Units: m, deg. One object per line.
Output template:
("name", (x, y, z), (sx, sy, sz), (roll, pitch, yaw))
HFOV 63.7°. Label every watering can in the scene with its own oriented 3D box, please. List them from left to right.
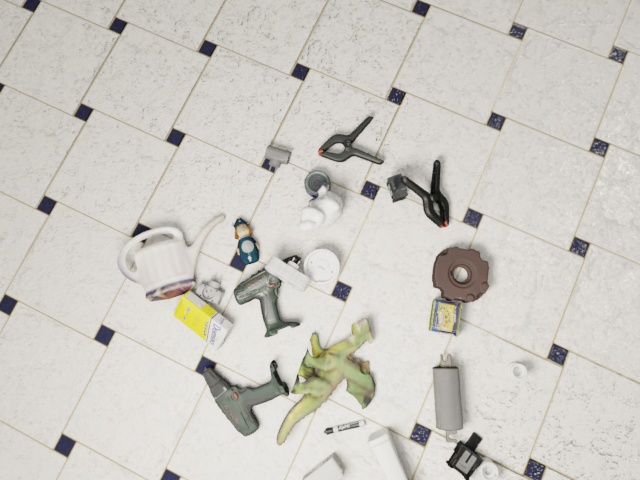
("watering can", (-0.437, 0.057, 1.582), (0.349, 0.103, 0.226), (-18, 80, -11))

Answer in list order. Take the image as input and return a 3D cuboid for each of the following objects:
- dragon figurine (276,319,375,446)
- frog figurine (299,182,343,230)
("dragon figurine", (0.045, 0.417, 1.493), (0.243, 0.121, 0.413), (19, 82, -2))
("frog figurine", (0.005, -0.078, 1.555), (0.135, 0.163, 0.121), (-35, 113, 29))
